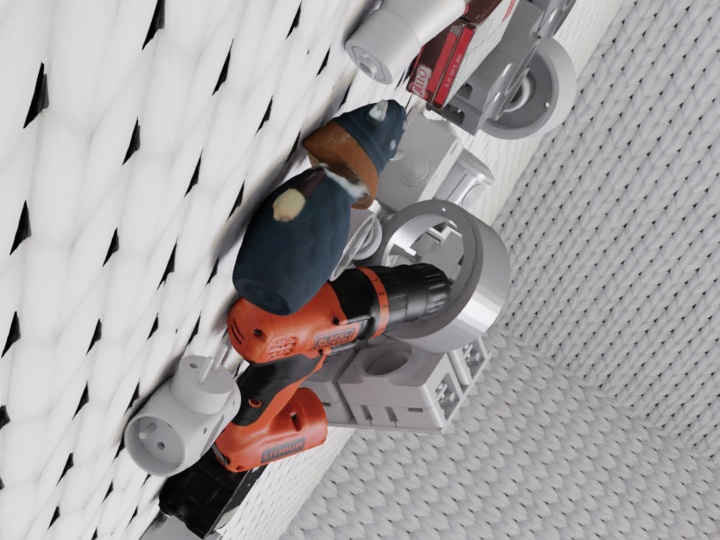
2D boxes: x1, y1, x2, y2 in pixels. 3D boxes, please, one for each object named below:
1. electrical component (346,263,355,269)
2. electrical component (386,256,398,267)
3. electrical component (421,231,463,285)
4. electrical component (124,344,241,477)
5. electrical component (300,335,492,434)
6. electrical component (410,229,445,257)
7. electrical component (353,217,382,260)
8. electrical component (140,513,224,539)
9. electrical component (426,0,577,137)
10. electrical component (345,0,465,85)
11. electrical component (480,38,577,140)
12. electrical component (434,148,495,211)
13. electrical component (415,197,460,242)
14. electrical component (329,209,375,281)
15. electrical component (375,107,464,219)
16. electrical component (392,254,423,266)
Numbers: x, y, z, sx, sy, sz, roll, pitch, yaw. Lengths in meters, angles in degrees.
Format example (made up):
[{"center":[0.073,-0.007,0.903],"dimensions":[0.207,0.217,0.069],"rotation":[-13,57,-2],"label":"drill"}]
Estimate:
[{"center":[-0.031,0.024,0.857],"dimensions":[0.081,0.042,0.063],"rotation":[-33,150,-9],"label":"electrical component"},{"center":[0.000,0.000,1.036],"dimensions":[0.079,0.044,0.077],"rotation":[-59,173,15],"label":"electrical component"},{"center":[0.095,0.011,1.138],"dimensions":[0.089,0.062,0.150],"rotation":[-58,173,3],"label":"electrical component"},{"center":[-0.105,0.081,0.682],"dimensions":[0.079,0.043,0.077],"rotation":[-61,172,26],"label":"electrical component"},{"center":[0.008,0.085,0.971],"dimensions":[0.105,0.186,0.060],"rotation":[-51,127,-42],"label":"electrical component"},{"center":[0.050,-0.009,1.263],"dimensions":[0.096,0.062,0.061],"rotation":[-56,173,-12],"label":"electrical component"},{"center":[-0.006,-0.032,0.863],"dimensions":[0.043,0.043,0.062],"rotation":[-57,171,-2],"label":"electrical component"},{"center":[-0.172,0.259,0.959],"dimensions":[0.089,0.056,0.050],"rotation":[-55,173,-16],"label":"electrical component"},{"center":[0.138,-0.218,0.949],"dimensions":[0.186,0.060,0.105],"rotation":[-56,173,-13],"label":"electrical component"},{"center":[0.023,-0.137,0.607],"dimensions":[0.065,0.044,0.044],"rotation":[-51,172,-12],"label":"electrical component"},{"center":[0.149,-0.177,1.040],"dimensions":[0.108,0.108,0.060],"rotation":[-61,166,26],"label":"electrical component"},{"center":[0.094,-0.100,1.101],"dimensions":[0.051,0.080,0.080],"rotation":[-53,174,14],"label":"electrical component"},{"center":[0.084,-0.066,1.193],"dimensions":[0.047,0.076,0.083],"rotation":[-53,172,-29],"label":"electrical component"},{"center":[-0.024,-0.028,0.737],"dimensions":[0.055,0.047,0.055],"rotation":[-56,173,-11],"label":"electrical component"},{"center":[0.049,-0.090,0.956],"dimensions":[0.099,0.048,0.100],"rotation":[-58,173,6],"label":"electrical component"},{"center":[0.018,0.014,1.150],"dimensions":[0.089,0.062,0.150],"rotation":[-58,173,6],"label":"electrical component"}]
